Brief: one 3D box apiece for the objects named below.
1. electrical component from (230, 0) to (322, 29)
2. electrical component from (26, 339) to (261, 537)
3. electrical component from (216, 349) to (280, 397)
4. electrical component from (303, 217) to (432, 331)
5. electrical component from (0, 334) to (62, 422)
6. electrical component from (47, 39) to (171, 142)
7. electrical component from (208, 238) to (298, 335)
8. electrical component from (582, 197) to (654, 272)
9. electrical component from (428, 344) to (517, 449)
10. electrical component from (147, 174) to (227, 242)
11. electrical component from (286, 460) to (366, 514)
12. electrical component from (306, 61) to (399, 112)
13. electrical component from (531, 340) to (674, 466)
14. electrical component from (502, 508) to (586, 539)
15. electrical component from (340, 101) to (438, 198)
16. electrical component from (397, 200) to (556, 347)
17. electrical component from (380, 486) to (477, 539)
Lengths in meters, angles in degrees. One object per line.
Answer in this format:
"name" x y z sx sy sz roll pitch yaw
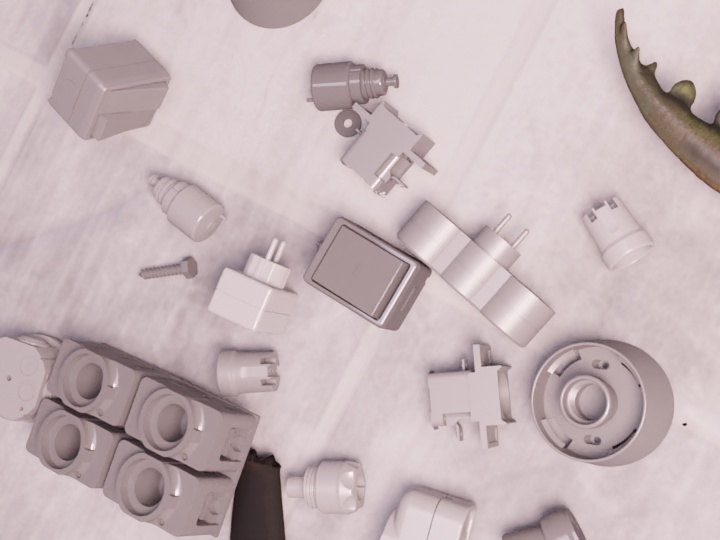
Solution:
"electrical component" -0.074 -0.269 0.943 0.099 0.064 0.099 -1 75 5
"electrical component" -0.188 0.137 0.902 0.186 0.060 0.105 20 90 31
"electrical component" -0.094 0.087 0.913 0.046 0.040 0.040 -3 83 10
"electrical component" 0.000 0.000 0.881 0.096 0.061 0.061 31 93 17
"electrical component" -0.301 0.097 0.966 0.080 0.051 0.080 -2 84 17
"electrical component" -0.213 -0.158 0.949 0.061 0.096 0.061 46 127 16
"electrical component" -0.082 0.010 0.902 0.047 0.066 0.076 23 91 18
"electrical component" 0.200 -0.028 0.837 0.040 0.040 0.046 -32 70 11
"electrical component" 0.088 0.101 0.855 0.064 0.042 0.081 -6 82 18
"electrical component" -0.155 -0.058 0.945 0.078 0.040 0.040 37 95 17
"electrical component" -0.029 0.178 0.881 0.062 0.043 0.043 -3 83 17
"electrical component" -0.006 -0.157 0.911 0.078 0.040 0.040 -2 84 16
"electrical component" 0.184 0.102 0.827 0.099 0.064 0.099 -5 81 30
"electrical component" 0.143 0.213 0.825 0.055 0.045 0.045 -28 77 12
"electrical component" 0.021 -0.099 0.896 0.081 0.042 0.063 44 99 17
"electrical component" 0.103 -0.011 0.856 0.138 0.052 0.073 43 97 16
"electrical component" 0.049 0.223 0.847 0.059 0.054 0.095 15 89 18
